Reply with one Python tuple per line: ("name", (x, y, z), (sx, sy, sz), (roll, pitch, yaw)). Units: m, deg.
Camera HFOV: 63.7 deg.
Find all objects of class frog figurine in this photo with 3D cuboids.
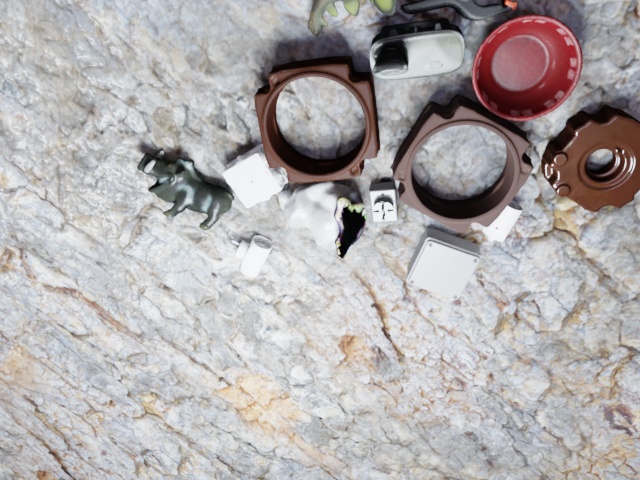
("frog figurine", (0.003, -0.049, 0.971), (0.160, 0.124, 0.134), (20, 137, 40))
